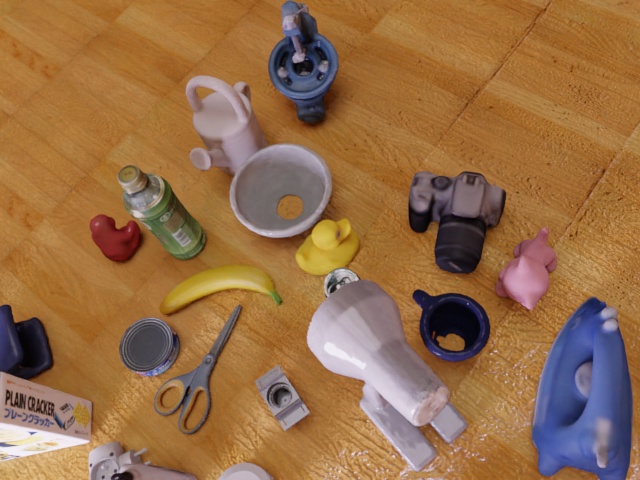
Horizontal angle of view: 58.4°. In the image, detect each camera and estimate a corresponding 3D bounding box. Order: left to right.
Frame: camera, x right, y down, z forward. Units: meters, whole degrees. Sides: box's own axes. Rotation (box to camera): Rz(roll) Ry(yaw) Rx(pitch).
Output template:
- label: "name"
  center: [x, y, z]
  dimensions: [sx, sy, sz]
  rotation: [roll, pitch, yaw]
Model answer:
- label: "camera"
  center: [0.197, -0.028, 0.855]
  dimensions: [0.143, 0.101, 0.137]
  rotation: [10, 67, 14]

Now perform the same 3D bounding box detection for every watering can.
- label: "watering can"
  center: [-0.156, -0.190, 0.939]
  dimensions: [0.101, 0.194, 0.173]
  rotation: [-6, 64, 7]

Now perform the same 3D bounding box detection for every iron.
- label: "iron"
  center: [0.344, 0.170, 0.715]
  dimensions: [0.118, 0.142, 0.258]
  rotation: [10, 67, 14]

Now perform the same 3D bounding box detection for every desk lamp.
- label: "desk lamp"
  center: [0.091, 0.169, 0.718]
  dimensions: [0.118, 0.214, 0.202]
  rotation: [-40, 65, -9]

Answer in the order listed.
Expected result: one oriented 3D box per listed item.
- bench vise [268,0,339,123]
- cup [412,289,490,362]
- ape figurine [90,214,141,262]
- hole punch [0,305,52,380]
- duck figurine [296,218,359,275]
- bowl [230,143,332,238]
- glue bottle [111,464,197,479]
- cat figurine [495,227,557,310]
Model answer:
- label: "bench vise"
  center: [-0.044, -0.335, 0.973]
  dimensions: [0.121, 0.220, 0.207]
  rotation: [-23, 63, -1]
- label: "cup"
  center: [0.173, 0.122, 0.793]
  dimensions: [0.092, 0.095, 0.117]
  rotation: [-43, 66, -11]
- label: "ape figurine"
  center: [-0.344, -0.011, 0.944]
  dimensions: [0.077, 0.092, 0.076]
  rotation: [5, 66, 12]
- label: "hole punch"
  center: [-0.488, 0.171, 0.884]
  dimensions: [0.101, 0.091, 0.108]
  rotation: [-29, 64, -5]
- label: "duck figurine"
  center: [0.008, 0.003, 0.881]
  dimensions: [0.104, 0.086, 0.077]
  rotation: [-29, 64, -4]
- label: "bowl"
  center: [-0.057, -0.069, 0.932]
  dimensions: [0.167, 0.075, 0.167]
  rotation: [-4, 65, 8]
- label: "glue bottle"
  center: [-0.221, 0.307, 0.729]
  dimensions: [0.078, 0.173, 0.037]
  rotation: [9, 67, 14]
- label: "cat figurine"
  center: [0.291, 0.041, 0.798]
  dimensions: [0.067, 0.118, 0.128]
  rotation: [24, 71, 19]
